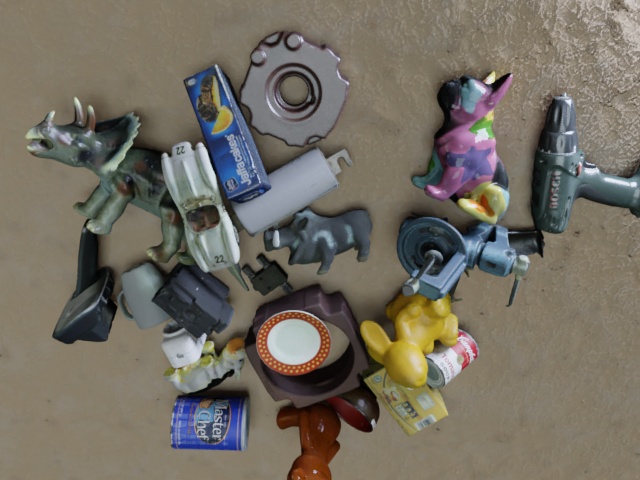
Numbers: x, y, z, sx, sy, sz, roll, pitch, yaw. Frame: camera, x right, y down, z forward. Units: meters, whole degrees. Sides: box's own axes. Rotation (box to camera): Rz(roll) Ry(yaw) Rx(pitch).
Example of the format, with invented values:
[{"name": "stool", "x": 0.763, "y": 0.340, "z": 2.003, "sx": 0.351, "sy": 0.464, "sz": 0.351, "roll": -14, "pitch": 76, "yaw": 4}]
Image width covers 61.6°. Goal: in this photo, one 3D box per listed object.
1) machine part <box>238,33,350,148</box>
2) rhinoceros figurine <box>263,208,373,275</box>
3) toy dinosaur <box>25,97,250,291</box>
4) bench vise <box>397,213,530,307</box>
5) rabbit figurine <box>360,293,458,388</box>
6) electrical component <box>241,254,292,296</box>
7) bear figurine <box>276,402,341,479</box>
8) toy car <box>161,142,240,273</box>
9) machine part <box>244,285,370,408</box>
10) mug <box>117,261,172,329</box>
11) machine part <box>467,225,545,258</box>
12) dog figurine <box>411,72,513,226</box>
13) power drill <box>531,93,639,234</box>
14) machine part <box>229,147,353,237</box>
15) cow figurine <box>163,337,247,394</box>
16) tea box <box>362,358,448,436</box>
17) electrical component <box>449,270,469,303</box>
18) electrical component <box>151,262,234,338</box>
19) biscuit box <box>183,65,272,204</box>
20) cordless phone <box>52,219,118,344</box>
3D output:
[{"name": "machine part", "x": -0.040, "y": -0.232, "z": 0.842, "sx": 0.179, "sy": 0.056, "sz": 0.179, "roll": -1, "pitch": 114, "yaw": -1}, {"name": "rhinoceros figurine", "x": -0.002, "y": -0.003, "z": 0.928, "sx": 0.190, "sy": 0.073, "sz": 0.112, "roll": -10, "pitch": 114, "yaw": 3}, {"name": "toy dinosaur", "x": -0.259, "y": -0.075, "z": 0.874, "sx": 0.404, "sy": 0.131, "sz": 0.192, "roll": 26, "pitch": 97, "yaw": -23}, {"name": "bench vise", "x": 0.208, "y": 0.037, "z": 0.856, "sx": 0.224, "sy": 0.240, "sz": 0.128, "roll": 30, "pitch": 125, "yaw": 19}, {"name": "rabbit figurine", "x": 0.152, "y": 0.173, "z": 0.938, "sx": 0.163, "sy": 0.173, "sz": 0.121, "roll": 3, "pitch": 141, "yaw": 21}, {"name": "electrical component", "x": -0.095, "y": 0.072, "z": 0.984, "sx": 0.063, "sy": 0.021, "sz": 0.094, "roll": -36, "pitch": 109, "yaw": 13}, {"name": "bear figurine", "x": -0.025, "y": 0.412, "z": 1.019, "sx": 0.132, "sy": 0.196, "sz": 0.120, "roll": -31, "pitch": 114, "yaw": 32}, {"name": "toy car", "x": -0.179, "y": -0.049, "z": 0.816, "sx": 0.074, "sy": 0.056, "sz": 0.201, "roll": -16, "pitch": 105, "yaw": 3}, {"name": "machine part", "x": -0.023, "y": 0.198, "z": 1.005, "sx": 0.201, "sy": 0.087, "sz": 0.201, "roll": -22, "pitch": 113, "yaw": 8}, {"name": "mug", "x": -0.318, "y": 0.097, "z": 0.967, "sx": 0.110, "sy": 0.081, "sz": 0.107, "roll": -15, "pitch": 102, "yaw": 25}, {"name": "machine part", "x": 0.330, "y": 0.005, "z": 0.957, "sx": 0.139, "sy": 0.039, "sz": 0.084, "roll": -2, "pitch": 107, "yaw": 2}, {"name": "dog figurine", "x": 0.253, "y": -0.154, "z": 0.854, "sx": 0.191, "sy": 0.108, "sz": 0.219, "roll": 23, "pitch": 107, "yaw": -9}, {"name": "power drill", "x": 0.457, "y": -0.117, "z": 0.886, "sx": 0.207, "sy": 0.086, "sz": 0.231, "roll": 3, "pitch": 114, "yaw": -6}, {"name": "machine part", "x": -0.059, "y": -0.078, "z": 0.879, "sx": 0.243, "sy": 0.079, "sz": 0.079, "roll": -30, "pitch": 110, "yaw": 1}, {"name": "cow figurine", "x": -0.202, "y": 0.246, "z": 1.026, "sx": 0.167, "sy": 0.068, "sz": 0.098, "roll": -18, "pitch": 124, "yaw": 13}, {"name": "tea box", "x": 0.165, "y": 0.289, "z": 1.054, "sx": 0.098, "sy": 0.068, "sz": 0.169, "roll": -31, "pitch": 108, "yaw": 9}, {"name": "electrical component", "x": 0.227, "y": 0.077, "z": 0.983, "sx": 0.078, "sy": 0.045, "sz": 0.102, "roll": 17, "pitch": 112, "yaw": 23}, {"name": "electrical component", "x": -0.215, "y": 0.105, "z": 0.946, "sx": 0.134, "sy": 0.115, "sz": 0.058, "roll": 42, "pitch": 110, "yaw": -16}, {"name": "biscuit box", "x": -0.141, "y": -0.159, "z": 0.823, "sx": 0.059, "sy": 0.063, "sz": 0.202, "roll": -22, "pitch": 84, "yaw": 7}, {"name": "cordless phone", "x": -0.395, "y": 0.068, "z": 0.909, "sx": 0.089, "sy": 0.147, "sz": 0.184, "roll": 6, "pitch": 115, "yaw": -12}]
